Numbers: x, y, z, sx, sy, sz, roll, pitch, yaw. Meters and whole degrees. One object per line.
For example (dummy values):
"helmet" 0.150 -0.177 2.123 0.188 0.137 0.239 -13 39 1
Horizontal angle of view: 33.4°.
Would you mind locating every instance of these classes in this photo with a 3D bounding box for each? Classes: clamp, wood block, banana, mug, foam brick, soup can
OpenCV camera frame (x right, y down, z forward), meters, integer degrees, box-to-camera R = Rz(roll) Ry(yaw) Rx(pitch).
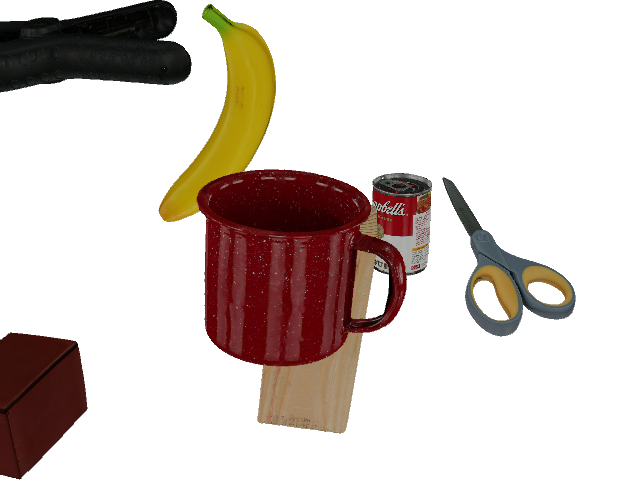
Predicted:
"clamp" -0.162 -0.120 0.658 0.171 0.039 0.120 -1 21 -2
"wood block" -0.004 0.071 1.026 0.090 0.206 0.091 8 26 -2
"banana" -0.076 -0.092 0.836 0.069 0.198 0.037 13 34 -8
"mug" -0.010 0.017 0.578 0.117 0.081 0.093 11 25 14
"foam brick" -0.189 0.100 0.663 0.053 0.051 0.078 7 28 21
"soup can" 0.092 -0.019 1.228 0.068 0.102 0.068 0 24 0

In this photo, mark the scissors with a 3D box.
"scissors" 0.157 0.007 0.899 0.096 0.016 0.201 2 39 1
